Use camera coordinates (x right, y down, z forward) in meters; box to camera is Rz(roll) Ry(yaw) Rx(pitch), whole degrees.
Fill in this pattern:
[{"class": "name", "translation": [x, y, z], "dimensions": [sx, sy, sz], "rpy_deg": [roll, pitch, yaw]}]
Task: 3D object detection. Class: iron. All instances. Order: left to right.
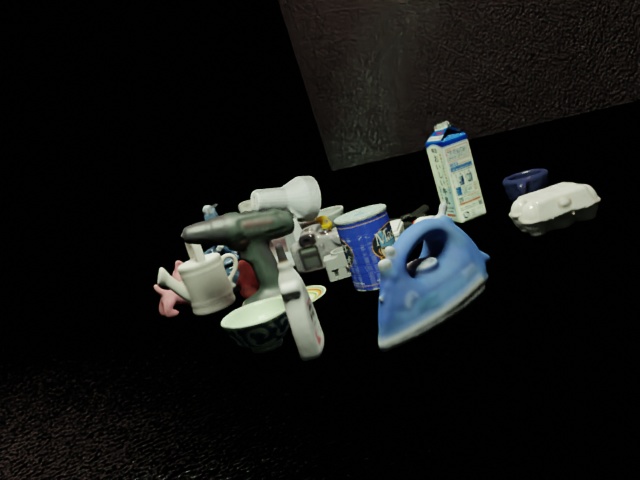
[{"class": "iron", "translation": [0.147, 0.043, 0.850], "dimensions": [0.118, 0.141, 0.259], "rpy_deg": [-7, 15, 44]}]

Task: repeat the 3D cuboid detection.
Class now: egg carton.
[{"class": "egg carton", "translation": [0.442, -0.060, 1.084], "dimensions": [0.150, 0.069, 0.107], "rpy_deg": [-18, 11, -1]}]

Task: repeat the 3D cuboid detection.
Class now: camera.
[{"class": "camera", "translation": [0.013, 0.005, 1.376], "dimensions": [0.143, 0.101, 0.137], "rpy_deg": [-14, 11, 19]}]

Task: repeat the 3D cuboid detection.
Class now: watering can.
[{"class": "watering can", "translation": [-0.273, 0.066, 1.281], "dimensions": [0.173, 0.194, 0.100], "rpy_deg": [-27, 14, -39]}]

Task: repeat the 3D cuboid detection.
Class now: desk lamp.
[{"class": "desk lamp", "translation": [-0.084, -0.046, 1.488], "dimensions": [0.204, 0.214, 0.117], "rpy_deg": [-24, 12, -28]}]

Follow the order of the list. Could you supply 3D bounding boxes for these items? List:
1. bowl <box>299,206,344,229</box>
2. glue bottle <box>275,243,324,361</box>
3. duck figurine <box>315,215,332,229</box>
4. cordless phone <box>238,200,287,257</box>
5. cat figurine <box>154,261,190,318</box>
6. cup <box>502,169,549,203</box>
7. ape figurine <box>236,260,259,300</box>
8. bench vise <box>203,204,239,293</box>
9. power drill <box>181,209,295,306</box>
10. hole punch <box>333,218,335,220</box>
[{"class": "bowl", "translation": [0.000, -0.042, 1.706], "dimensions": [0.167, 0.075, 0.167], "rpy_deg": [-17, 11, 4]}, {"class": "glue bottle", "translation": [-0.036, 0.087, 0.846], "dimensions": [0.037, 0.173, 0.078], "rpy_deg": [-17, 11, 5]}, {"class": "duck figurine", "translation": [0.014, -0.026, 1.573], "dimensions": [0.077, 0.086, 0.104], "rpy_deg": [-17, 11, 4]}, {"class": "cordless phone", "translation": [-0.143, -0.033, 1.597], "dimensions": [0.148, 0.185, 0.094], "rpy_deg": [-24, 13, -30]}, {"class": "cat figurine", "translation": [-0.339, 0.109, 1.378], "dimensions": [0.128, 0.118, 0.067], "rpy_deg": [-26, 13, -36]}, {"class": "cup", "translation": [0.429, -0.088, 1.178], "dimensions": [0.091, 0.095, 0.118], "rpy_deg": [-12, 12, 28]}, {"class": "ape figurine", "translation": [-0.153, 0.084, 1.269], "dimensions": [0.077, 0.092, 0.076], "rpy_deg": [-13, 12, 22]}, {"class": "bench vise", "translation": [-0.255, 0.016, 1.436], "dimensions": [0.122, 0.220, 0.207], "rpy_deg": [-22, 12, -21]}, {"class": "power drill", "translation": [-0.147, 0.036, 1.187], "dimensions": [0.230, 0.208, 0.075], "rpy_deg": [-22, 12, -22]}, {"class": "hole punch", "translation": [0.097, -0.029, 1.433], "dimensions": [0.101, 0.091, 0.108], "rpy_deg": [-23, 12, -24]}]
